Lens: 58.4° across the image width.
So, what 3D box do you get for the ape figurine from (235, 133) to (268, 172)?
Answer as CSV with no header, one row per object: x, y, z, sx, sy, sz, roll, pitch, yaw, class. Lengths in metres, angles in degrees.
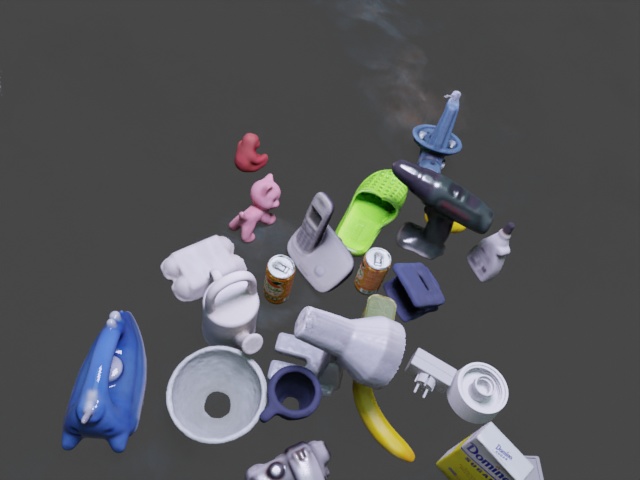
-0.156,-0.202,1.286,0.076,0.092,0.077,-28,66,-26,ape figurine

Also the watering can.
-0.152,0.121,1.009,0.172,0.194,0.101,38,58,14,watering can

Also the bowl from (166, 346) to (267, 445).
-0.175,0.272,0.976,0.167,0.075,0.167,6,56,-8,bowl

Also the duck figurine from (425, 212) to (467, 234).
0.297,-0.066,1.293,0.104,0.086,0.077,12,55,-3,duck figurine

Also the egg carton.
-0.224,0.057,1.113,0.151,0.069,0.107,-26,65,-26,egg carton

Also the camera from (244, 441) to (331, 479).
-0.032,0.402,0.902,0.143,0.101,0.136,-18,62,-22,camera

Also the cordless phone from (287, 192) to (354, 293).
0.010,0.004,1.126,0.094,0.185,0.147,-29,67,-27,cordless phone

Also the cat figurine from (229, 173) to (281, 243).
-0.128,-0.075,1.191,0.067,0.118,0.128,36,57,13,cat figurine

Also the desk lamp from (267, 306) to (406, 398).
0.024,0.193,0.985,0.203,0.213,0.118,14,55,-2,desk lamp

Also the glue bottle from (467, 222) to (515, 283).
0.365,0.017,1.198,0.037,0.173,0.078,-14,60,-20,glue bottle

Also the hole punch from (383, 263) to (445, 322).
0.196,0.095,1.161,0.101,0.091,0.108,-17,62,-21,hole punch

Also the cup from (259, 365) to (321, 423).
-0.058,0.282,0.981,0.118,0.095,0.091,-35,69,-29,cup

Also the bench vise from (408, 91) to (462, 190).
0.279,-0.216,1.307,0.121,0.220,0.207,3,56,-9,bench vise

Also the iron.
-0.350,0.207,0.943,0.119,0.141,0.258,5,56,-8,iron

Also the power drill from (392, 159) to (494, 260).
0.233,-0.055,1.198,0.229,0.208,0.076,23,55,4,power drill
